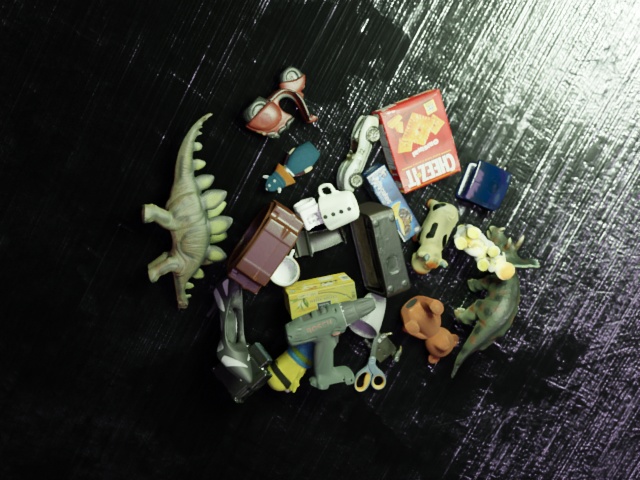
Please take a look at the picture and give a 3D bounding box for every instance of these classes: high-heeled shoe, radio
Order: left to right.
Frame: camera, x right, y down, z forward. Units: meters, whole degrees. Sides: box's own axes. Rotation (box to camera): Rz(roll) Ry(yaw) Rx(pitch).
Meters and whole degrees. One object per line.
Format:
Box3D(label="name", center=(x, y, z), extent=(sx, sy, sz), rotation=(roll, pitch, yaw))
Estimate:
Box3D(label="high-heeled shoe", center=(-0.191, 0.204, 1.276), extent=(0.145, 0.249, 0.086), rotation=(-48, 152, 20))
Box3D(label="radio", center=(0.146, 0.025, 1.338), extent=(0.073, 0.131, 0.229), rotation=(-21, 106, -18))

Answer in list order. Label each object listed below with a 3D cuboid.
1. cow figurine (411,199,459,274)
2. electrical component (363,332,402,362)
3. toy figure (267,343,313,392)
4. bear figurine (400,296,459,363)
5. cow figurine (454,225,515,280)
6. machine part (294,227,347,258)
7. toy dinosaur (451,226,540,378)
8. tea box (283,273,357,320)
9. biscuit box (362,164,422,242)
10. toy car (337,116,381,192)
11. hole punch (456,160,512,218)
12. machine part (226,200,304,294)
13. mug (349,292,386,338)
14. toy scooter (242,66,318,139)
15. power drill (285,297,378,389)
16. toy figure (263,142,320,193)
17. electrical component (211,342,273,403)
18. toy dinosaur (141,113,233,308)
Box3D(label="cow figurine", center=(0.294, -0.002, 1.373), extent=(0.085, 0.127, 0.194), rotation=(24, 93, -14))
Box3D(label="electrical component", center=(0.173, 0.288, 1.449), extent=(0.078, 0.045, 0.102), rotation=(-36, 107, -5))
Box3D(label="toy figure", center=(-0.065, 0.308, 1.381), extent=(0.089, 0.082, 0.180), rotation=(38, 96, -6))
Box3D(label="bear figurine", center=(0.299, 0.247, 1.430), extent=(0.120, 0.132, 0.195), rotation=(-36, 102, -2))
Box3D(label="cow figurine", center=(0.405, 0.030, 1.333), extent=(0.167, 0.098, 0.068), rotation=(43, 104, -5))
Box3D(label="machine part", center=(-0.003, -0.004, 1.350), extent=(0.139, 0.039, 0.084), rotation=(-12, 99, -9))
Box3D(label="toy dinosaur", center=(0.452, 0.164, 1.383), extent=(0.131, 0.192, 0.405), rotation=(23, 67, -6))
Box3D(label="tea box", center=(-0.002, 0.139, 1.349), extent=(0.170, 0.098, 0.068), rotation=(-11, 103, -9))
Box3D(label="biscuit box", center=(0.178, -0.095, 1.359), extent=(0.059, 0.063, 0.202), rotation=(-35, 108, -5))
Box3D(label="toy car", center=(0.090, -0.206, 1.309), extent=(0.056, 0.074, 0.201), rotation=(19, 97, -20))
Box3D(label="hole punch", center=(0.424, -0.139, 1.377), extent=(0.116, 0.092, 0.142), rotation=(21, 93, 3))
Box3D(label="machine part", center=(-0.131, 0.010, 1.236), extent=(0.087, 0.201, 0.201), rotation=(35, 92, -15))
Box3D(label="mug", center=(0.131, 0.195, 1.397), extent=(0.081, 0.109, 0.107), rotation=(21, 57, 16))
Box3D(label="toy scooter", center=(-0.083, -0.299, 1.250), extent=(0.184, 0.075, 0.135), rotation=(-46, 109, -5))
Box3D(label="power drill", center=(0.037, 0.252, 1.302), extent=(0.232, 0.086, 0.207), rotation=(-11, 116, -9))
Box3D(label="toy figure", center=(-0.068, -0.169, 1.288), extent=(0.154, 0.064, 0.057), rotation=(-42, 144, 3))
Box3D(label="electrical component", center=(-0.186, 0.320, 1.339), extent=(0.134, 0.058, 0.115), rotation=(-44, 71, -1))
Box3D(label="toy dinosaur", center=(-0.308, -0.051, 1.238), extent=(0.198, 0.105, 0.470), rotation=(-5, 112, -20))
